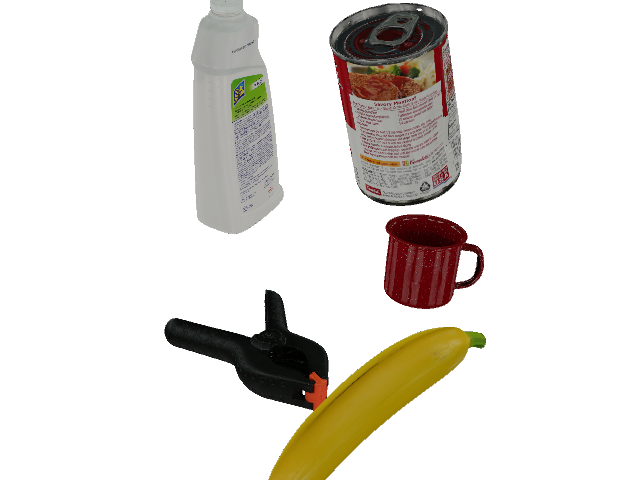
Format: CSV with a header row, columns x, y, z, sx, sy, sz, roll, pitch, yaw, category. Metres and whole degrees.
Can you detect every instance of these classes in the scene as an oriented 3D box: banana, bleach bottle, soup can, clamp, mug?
x,y,z,sx,sy,sz,roll,pitch,yaw,category
0.032,0.117,0.717,0.037,0.197,0.069,48,-6,43,banana
-0.085,-0.134,1.070,0.068,0.251,0.102,20,40,24,bleach bottle
0.047,-0.080,0.636,0.068,0.102,0.068,-8,38,6,soup can
-0.042,0.093,0.938,0.120,0.039,0.172,-28,41,-36,clamp
0.128,0.026,1.221,0.117,0.081,0.093,4,25,-2,mug
